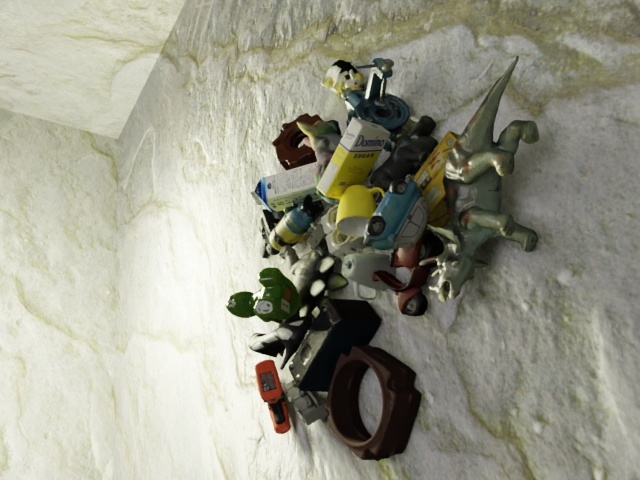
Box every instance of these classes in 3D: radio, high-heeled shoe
[{"bbox_3d":[0.030,0.242,1.226,0.073,0.131,0.229,51,122,46],"label":"radio"},{"bbox_3d":[-0.101,0.226,1.338,0.249,0.086,0.145,21,85,60],"label":"high-heeled shoe"}]

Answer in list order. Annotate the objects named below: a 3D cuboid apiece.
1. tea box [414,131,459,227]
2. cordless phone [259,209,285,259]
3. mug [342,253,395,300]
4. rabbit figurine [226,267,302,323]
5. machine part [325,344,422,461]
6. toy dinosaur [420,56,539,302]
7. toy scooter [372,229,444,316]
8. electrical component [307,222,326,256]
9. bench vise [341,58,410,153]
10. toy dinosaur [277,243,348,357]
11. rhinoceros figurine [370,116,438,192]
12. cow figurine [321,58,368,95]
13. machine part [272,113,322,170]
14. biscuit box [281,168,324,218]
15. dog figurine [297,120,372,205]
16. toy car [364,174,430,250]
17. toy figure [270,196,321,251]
[{"bbox_3d":[0.250,-0.118,1.073,0.169,0.068,0.098,-53,44,30],"label":"tea box"},{"bbox_3d":[-0.144,0.008,1.613,0.184,0.089,0.147,-65,36,38],"label":"cordless phone"},{"bbox_3d":[0.099,0.076,1.198,0.081,0.107,0.109,15,91,57],"label":"mug"},{"bbox_3d":[-0.141,0.144,1.306,0.170,0.159,0.121,-12,70,26],"label":"rabbit figurine"},{"bbox_3d":[0.105,0.338,1.132,0.201,0.087,0.201,26,103,55],"label":"machine part"},{"bbox_3d":[0.272,-0.096,0.941,0.192,0.131,0.404,8,98,49],"label":"toy dinosaur"},{"bbox_3d":[0.174,0.058,1.114,0.135,0.075,0.183,20,102,41],"label":"toy scooter"},{"bbox_3d":[-0.003,-0.004,1.322,0.063,0.021,0.094,-53,48,9],"label":"electrical component"},{"bbox_3d":[0.128,-0.323,1.230,0.240,0.129,0.224,92,157,-56],"label":"bench vise"},{"bbox_3d":[-0.019,0.090,1.378,0.199,0.105,0.471,26,100,47],"label":"toy dinosaur"},{"bbox_3d":[0.188,-0.179,1.158,0.190,0.073,0.112,-53,52,4],"label":"rhinoceros figurine"},{"bbox_3d":[0.077,-0.425,1.422,0.168,0.068,0.098,42,108,51],"label":"cow figurine"},{"bbox_3d":[-0.050,-0.273,1.507,0.179,0.056,0.179,-15,57,25],"label":"machine part"},{"bbox_3d":[-0.052,-0.147,1.524,0.063,0.059,0.203,-49,44,36],"label":"biscuit box"},{"bbox_3d":[0.013,-0.206,1.324,0.219,0.108,0.191,36,76,29],"label":"dog figurine"},{"bbox_3d":[0.158,-0.040,1.038,0.103,0.109,0.161,33,94,10],"label":"toy car"},{"bbox_3d":[-0.071,-0.040,1.422,0.180,0.089,0.082,-46,67,45],"label":"toy figure"}]
